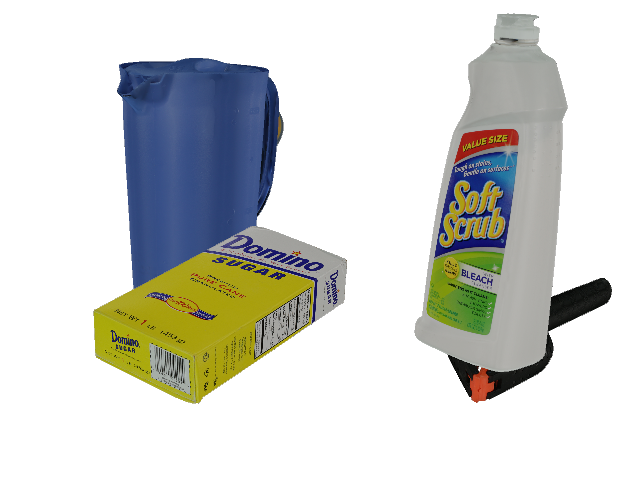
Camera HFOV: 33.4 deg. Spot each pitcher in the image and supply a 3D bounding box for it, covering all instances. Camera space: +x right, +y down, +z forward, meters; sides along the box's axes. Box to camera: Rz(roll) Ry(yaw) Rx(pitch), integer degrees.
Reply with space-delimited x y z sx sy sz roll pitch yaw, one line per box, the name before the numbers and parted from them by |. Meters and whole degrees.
pitcher | -0.109 -0.046 0.987 0.149 0.243 0.145 0 14 -7

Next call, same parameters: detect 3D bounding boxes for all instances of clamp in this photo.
clamp | 0.160 0.073 0.974 0.165 0.036 0.209 13 32 25

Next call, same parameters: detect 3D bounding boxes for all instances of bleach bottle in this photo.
bleach bottle | 0.126 -0.037 0.778 0.067 0.251 0.103 -11 21 -38

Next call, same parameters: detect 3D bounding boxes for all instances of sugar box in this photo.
sugar box | -0.067 0.046 0.765 0.093 0.048 0.175 20 34 29

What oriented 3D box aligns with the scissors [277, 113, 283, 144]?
scissors | -0.076 -0.072 1.223 0.096 0.202 0.016 -12 -6 -14
